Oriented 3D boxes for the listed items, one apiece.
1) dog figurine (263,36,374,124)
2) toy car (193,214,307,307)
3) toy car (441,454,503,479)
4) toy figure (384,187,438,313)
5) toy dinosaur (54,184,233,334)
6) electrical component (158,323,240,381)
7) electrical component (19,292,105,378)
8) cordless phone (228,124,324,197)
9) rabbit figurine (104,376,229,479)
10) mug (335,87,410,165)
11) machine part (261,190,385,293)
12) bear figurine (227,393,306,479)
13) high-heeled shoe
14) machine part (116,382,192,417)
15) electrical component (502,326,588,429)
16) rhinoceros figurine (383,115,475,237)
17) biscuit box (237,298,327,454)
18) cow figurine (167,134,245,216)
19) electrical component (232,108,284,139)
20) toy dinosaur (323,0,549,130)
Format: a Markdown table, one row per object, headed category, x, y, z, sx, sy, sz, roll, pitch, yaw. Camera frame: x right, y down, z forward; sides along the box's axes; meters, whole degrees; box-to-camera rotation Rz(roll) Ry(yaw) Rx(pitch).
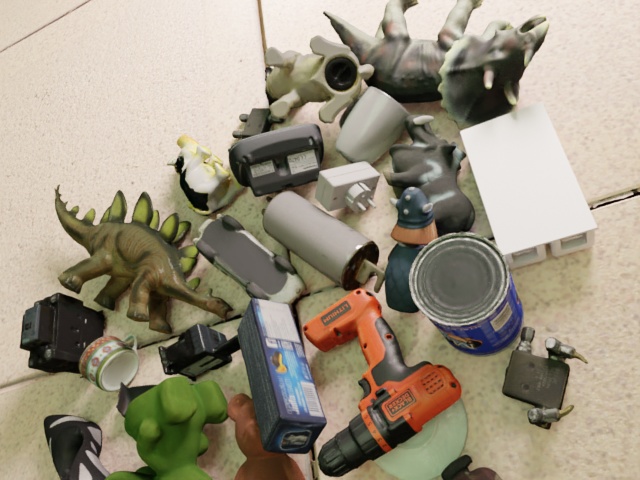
| category | x | y | z | sx | sy | sz | roll | pitch | yaw |
| --- | --- | --- | --- | --- | --- | --- | --- | --- | --- |
| dog figurine | -0.009 | -0.256 | 0.860 | 0.172 | 0.191 | 0.121 | 5 | 106 | -2 |
| toy car | -0.109 | 0.032 | 0.801 | 0.202 | 0.056 | 0.073 | 36 | 77 | 26 |
| toy car | 0.114 | 0.316 | 0.568 | 0.202 | 0.053 | 0.089 | -39 | 59 | 4 |
| toy figure | 0.111 | 0.011 | 0.660 | 0.064 | 0.058 | 0.154 | 9 | 103 | 13 |
| toy dinosaur | -0.330 | 0.019 | 0.908 | 0.472 | 0.105 | 0.198 | 20 | 69 | 23 |
| electrical component | -0.162 | 0.154 | 0.770 | 0.119 | 0.074 | 0.048 | -34 | 57 | 13 |
| electrical component | -0.411 | 0.152 | 0.861 | 0.058 | 0.134 | 0.115 | -23 | 61 | 16 |
| cordless phone | -0.078 | -0.140 | 0.867 | 0.147 | 0.088 | 0.184 | -17 | 20 | -11 |
| rabbit figurine | -0.190 | 0.277 | 0.673 | 0.159 | 0.121 | 0.170 | -26 | 64 | 6 |
| mug | 0.066 | -0.168 | 0.810 | 0.110 | 0.080 | 0.107 | 38 | 93 | 37 |
| machine part | -0.002 | -0.002 | 0.763 | 0.243 | 0.079 | 0.079 | 33 | 84 | 35 |
| bear figurine | -0.064 | 0.270 | 0.637 | 0.120 | 0.131 | 0.196 | -5 | 68 | 3 |
| high-heeled shoe | -0.363 | 0.307 | 0.754 | 0.249 | 0.145 | 0.086 | 19 | 75 | 31 |
| machine part | -0.240 | 0.243 | 0.789 | 0.139 | 0.039 | 0.084 | 0 | 72 | 25 |
| electrical component | 0.243 | 0.150 | 0.586 | 0.078 | 0.045 | 0.102 | 19 | 76 | 31 |
| rhinoceros figurine | 0.148 | -0.089 | 0.732 | 0.112 | 0.073 | 0.190 | -24 | 58 | 16 |
| biscuit box | -0.053 | 0.162 | 0.666 | 0.062 | 0.059 | 0.203 | -63 | 29 | 27 |
| cow figurine | -0.212 | -0.112 | 0.931 | 0.098 | 0.068 | 0.168 | -50 | 54 | 5 |
| electrical component | -0.109 | -0.200 | 0.946 | 0.094 | 0.021 | 0.063 | 8 | 71 | 29 |
| toy dinosaur | 0.144 | -0.266 | 0.801 | 0.405 | 0.131 | 0.192 | 13 | 72 | 37 |
